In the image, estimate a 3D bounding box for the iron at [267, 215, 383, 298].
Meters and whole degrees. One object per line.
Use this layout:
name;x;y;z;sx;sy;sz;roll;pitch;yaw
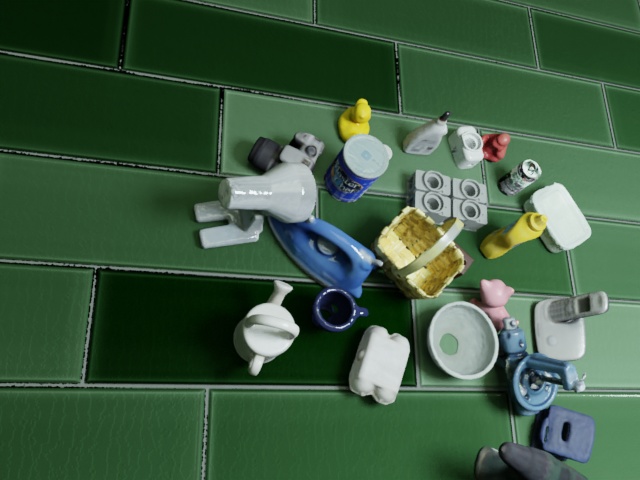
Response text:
iron;0.011;0.004;1.185;0.258;0.141;0.119;35;65;-4

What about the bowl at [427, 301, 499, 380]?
bowl;0.296;0.222;1.240;0.168;0.074;0.167;6;70;-16

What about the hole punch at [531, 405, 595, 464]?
hole punch;0.525;0.420;1.238;0.101;0.091;0.109;25;66;-8

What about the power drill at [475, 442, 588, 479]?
power drill;0.399;0.453;1.120;0.230;0.208;0.076;25;66;-8

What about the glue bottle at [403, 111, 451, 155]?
glue bottle;0.261;-0.254;1.339;0.078;0.173;0.037;4;70;-16

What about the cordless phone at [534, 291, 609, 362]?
cordless phone;0.568;0.192;1.279;0.094;0.184;0.147;7;70;-16

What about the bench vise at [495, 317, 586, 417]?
bench vise;0.438;0.264;1.192;0.122;0.219;0.207;-34;84;-25

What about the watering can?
watering can;-0.097;0.161;1.066;0.101;0.193;0.173;0;72;-18

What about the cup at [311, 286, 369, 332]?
cup;0.031;0.150;1.167;0.118;0.094;0.091;7;70;-16

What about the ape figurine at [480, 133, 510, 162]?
ape figurine;0.441;-0.240;1.439;0.076;0.092;0.078;-29;82;-24

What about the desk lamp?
desk lamp;-0.130;-0.068;1.124;0.204;0.213;0.118;-10;75;-21

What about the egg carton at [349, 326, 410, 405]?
egg carton;0.121;0.255;1.174;0.107;0.069;0.150;24;66;-9

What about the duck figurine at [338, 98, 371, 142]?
duck figurine;0.089;-0.281;1.340;0.078;0.086;0.104;15;68;-12

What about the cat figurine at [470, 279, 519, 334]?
cat figurine;0.395;0.142;1.277;0.067;0.117;0.128;-27;82;-24

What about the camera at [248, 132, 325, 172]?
camera;-0.076;-0.183;1.244;0.137;0.100;0.143;30;65;-6
